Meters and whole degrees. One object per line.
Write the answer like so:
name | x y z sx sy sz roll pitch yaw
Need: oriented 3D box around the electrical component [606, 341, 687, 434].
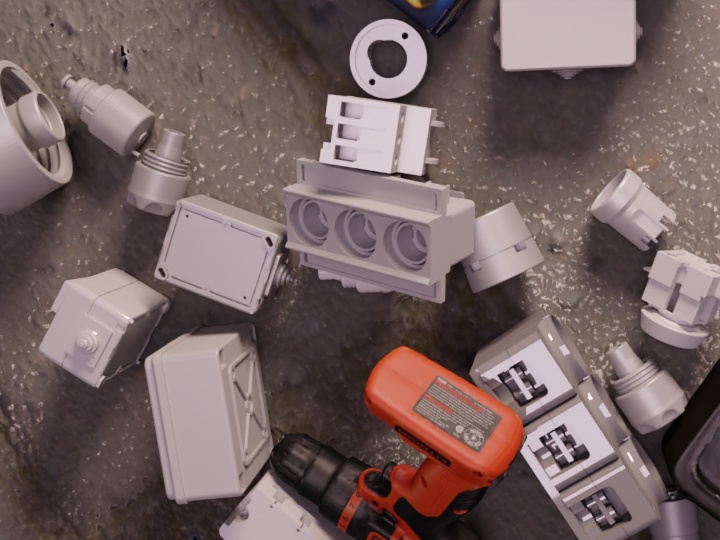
electrical component | 0.198 0.080 0.760 0.043 0.043 0.062 -35 86 14

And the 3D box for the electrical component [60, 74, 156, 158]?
electrical component | -0.190 -0.119 0.806 0.078 0.040 0.040 37 103 3

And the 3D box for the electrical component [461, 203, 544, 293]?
electrical component | 0.095 -0.017 0.760 0.055 0.055 0.047 -25 90 13

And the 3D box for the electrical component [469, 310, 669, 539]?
electrical component | 0.147 0.108 0.750 0.062 0.089 0.150 -33 91 14

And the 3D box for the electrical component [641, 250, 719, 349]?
electrical component | 0.223 0.021 0.742 0.066 0.048 0.055 32 113 39

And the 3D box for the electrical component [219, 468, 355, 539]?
electrical component | -0.053 0.201 0.819 0.089 0.056 0.050 41 104 2

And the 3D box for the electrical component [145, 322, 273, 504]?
electrical component | -0.107 0.101 0.789 0.056 0.109 0.108 -7 97 9

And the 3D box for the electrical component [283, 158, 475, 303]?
electrical component | 0.014 -0.032 0.741 0.121 0.063 0.078 15 117 34

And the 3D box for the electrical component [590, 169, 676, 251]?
electrical component | 0.190 -0.041 0.746 0.046 0.040 0.040 40 103 -3

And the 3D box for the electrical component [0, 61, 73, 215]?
electrical component | -0.253 -0.101 0.790 0.060 0.108 0.108 -24 93 7

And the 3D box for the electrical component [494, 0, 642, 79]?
electrical component | 0.140 -0.180 0.729 0.100 0.048 0.099 -1 98 11

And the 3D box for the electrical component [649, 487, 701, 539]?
electrical component | 0.226 0.190 0.773 0.044 0.044 0.065 -8 92 12

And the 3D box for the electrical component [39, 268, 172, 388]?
electrical component | -0.195 0.041 0.802 0.061 0.096 0.061 31 103 5

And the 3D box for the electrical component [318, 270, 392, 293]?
electrical component | 0.000 0.000 0.791 0.061 0.035 0.035 -3 98 13

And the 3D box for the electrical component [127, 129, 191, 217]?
electrical component | -0.147 -0.074 0.804 0.043 0.043 0.062 20 100 8

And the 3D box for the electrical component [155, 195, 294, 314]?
electrical component | -0.091 -0.011 0.793 0.096 0.061 0.061 20 102 7
